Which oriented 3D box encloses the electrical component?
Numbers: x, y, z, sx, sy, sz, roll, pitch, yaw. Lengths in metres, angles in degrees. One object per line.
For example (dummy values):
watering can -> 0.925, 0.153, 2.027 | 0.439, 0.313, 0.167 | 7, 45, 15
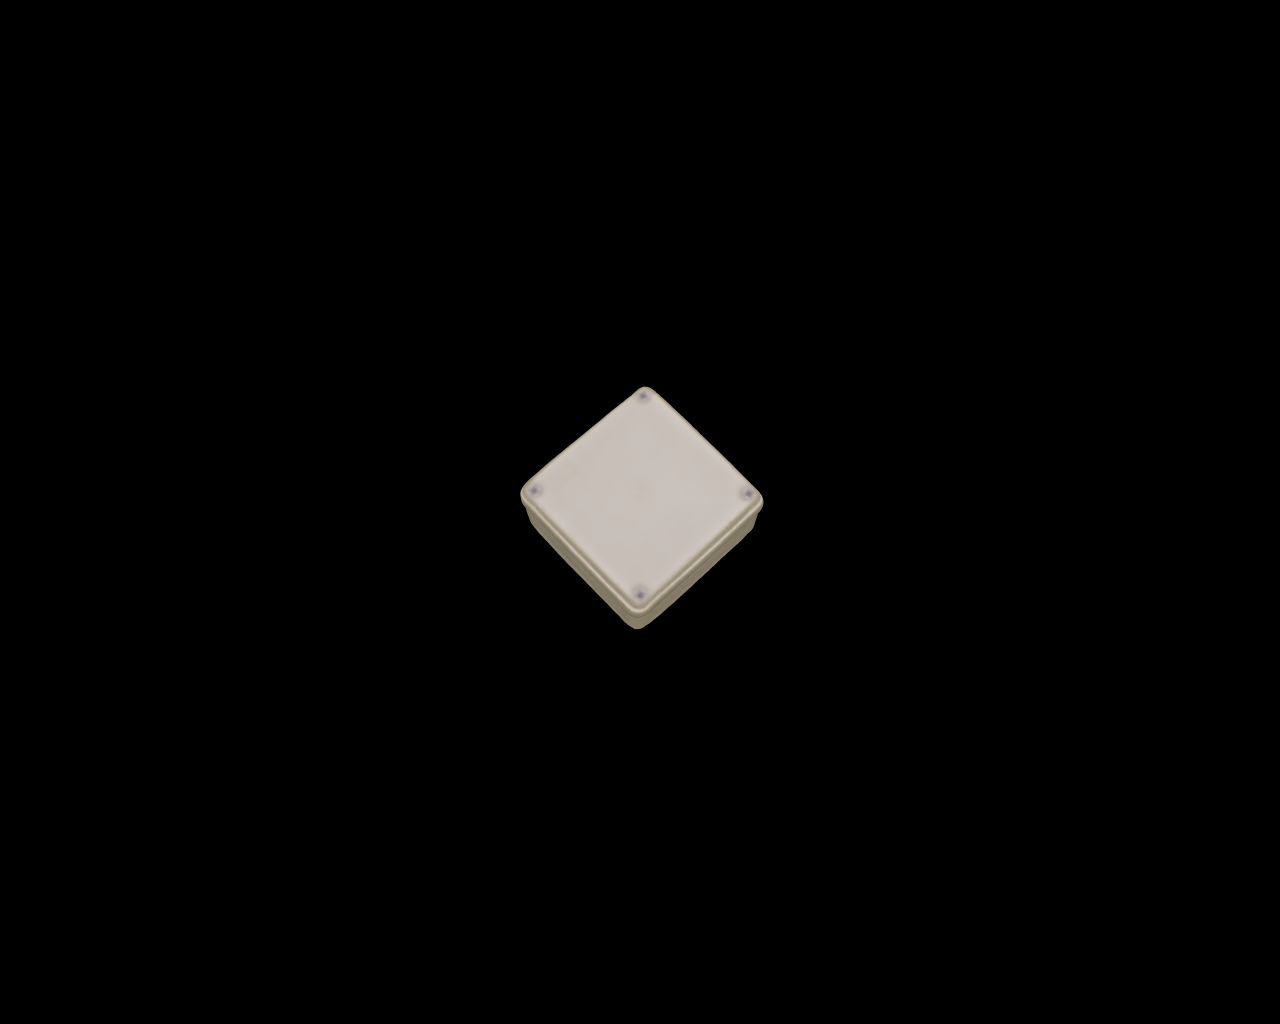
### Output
electrical component -> 0.001, -0.003, 0.650 | 0.109, 0.109, 0.056 | -41, -15, -14
